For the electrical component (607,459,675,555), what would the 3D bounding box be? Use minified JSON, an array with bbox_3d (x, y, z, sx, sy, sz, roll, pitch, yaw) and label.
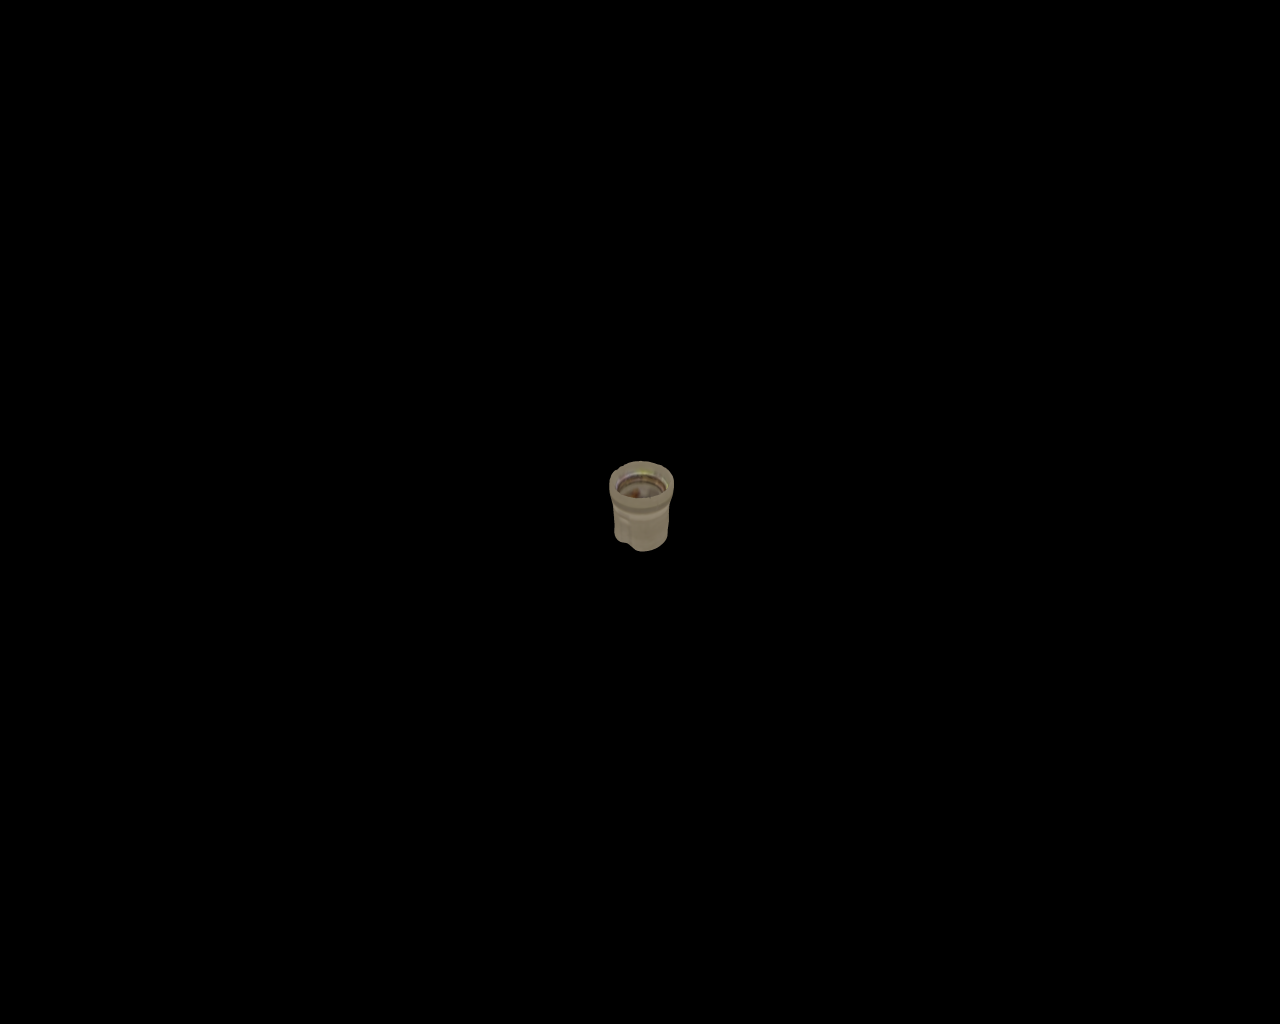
[{"bbox_3d":[0.001,-0.003,0.650,0.040,0.046,0.040,0,39,0],"label":"electrical component"}]
